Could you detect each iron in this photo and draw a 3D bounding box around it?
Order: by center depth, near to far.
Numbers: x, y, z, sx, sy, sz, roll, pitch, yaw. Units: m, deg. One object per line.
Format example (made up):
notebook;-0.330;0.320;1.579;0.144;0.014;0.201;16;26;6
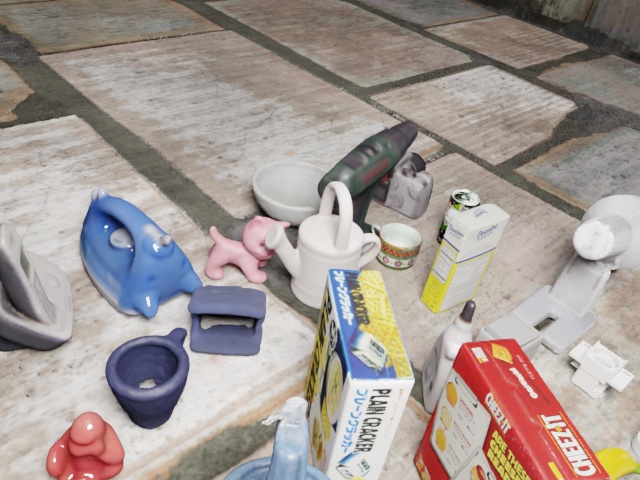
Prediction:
iron;-0.288;-0.004;0.844;0.257;0.141;0.119;34;43;28

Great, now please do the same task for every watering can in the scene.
watering can;0.009;0.004;0.860;0.173;0.194;0.100;-18;45;-32

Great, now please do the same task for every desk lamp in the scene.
desk lamp;0.423;0.042;0.894;0.204;0.213;0.117;-24;48;-37

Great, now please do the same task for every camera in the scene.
camera;0.174;-0.132;1.158;0.142;0.101;0.137;30;41;24

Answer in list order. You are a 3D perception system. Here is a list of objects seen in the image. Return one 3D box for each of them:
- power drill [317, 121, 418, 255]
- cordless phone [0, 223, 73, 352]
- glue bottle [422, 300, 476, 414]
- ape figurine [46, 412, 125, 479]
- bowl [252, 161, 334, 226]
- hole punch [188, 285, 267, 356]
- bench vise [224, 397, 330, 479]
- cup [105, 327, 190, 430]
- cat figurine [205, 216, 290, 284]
power drill;0.078;-0.083;0.981;0.075;0.208;0.230;31;41;26
cordless phone;-0.374;0.039;0.730;0.094;0.185;0.147;-8;40;-22
glue bottle;0.169;0.143;0.733;0.037;0.173;0.078;10;37;0
ape figurine;-0.245;0.217;0.604;0.077;0.092;0.076;12;37;3
bowl;-0.044;-0.075;1.052;0.167;0.075;0.167;7;37;-5
hole punch;-0.129;0.095;0.793;0.109;0.091;0.101;5;37;-7
bench vise;-0.025;0.256;0.498;0.122;0.220;0.207;-4;39;-18
cup;-0.195;0.167;0.680;0.091;0.095;0.118;19;38;12
cat figurine;-0.113;0.003;0.897;0.128;0.118;0.067;4;37;-8
